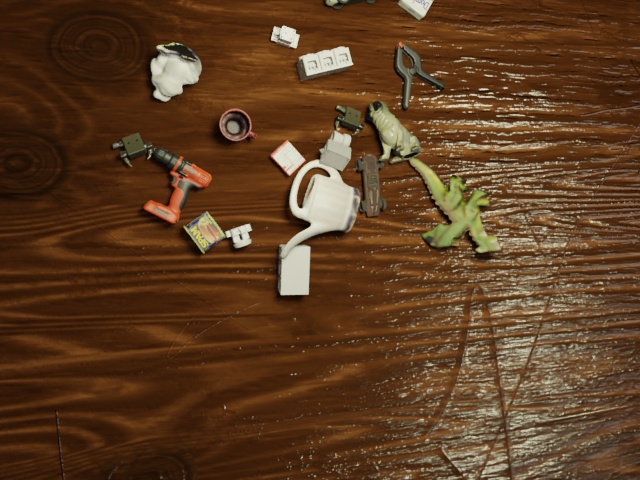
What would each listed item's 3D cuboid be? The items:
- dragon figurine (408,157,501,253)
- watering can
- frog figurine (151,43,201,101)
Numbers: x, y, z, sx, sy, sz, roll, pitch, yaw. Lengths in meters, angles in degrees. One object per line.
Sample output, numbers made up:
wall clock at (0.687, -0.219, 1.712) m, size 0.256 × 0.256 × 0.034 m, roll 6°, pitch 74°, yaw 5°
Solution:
dragon figurine at (0.431, -0.086, 1.727) m, size 0.410 × 0.242 × 0.122 m, roll 27°, pitch 3°, yaw 0°
watering can at (0.005, -0.080, 1.589) m, size 0.224 × 0.353 × 0.103 m, roll 18°, pitch -20°, yaw -13°
frog figurine at (-0.419, -0.479, 1.487) m, size 0.137 × 0.156 × 0.125 m, roll 7°, pitch 39°, yaw -23°
